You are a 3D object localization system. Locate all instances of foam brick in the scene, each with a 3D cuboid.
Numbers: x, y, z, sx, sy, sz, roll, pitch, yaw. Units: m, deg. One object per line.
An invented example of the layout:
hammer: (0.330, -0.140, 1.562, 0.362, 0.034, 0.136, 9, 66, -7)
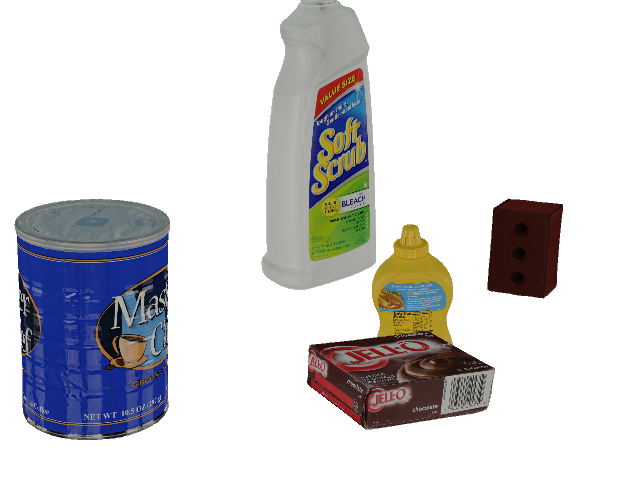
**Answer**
foam brick: (0.182, 0.006, 0.945, 0.053, 0.078, 0.051, 7, 16, 24)

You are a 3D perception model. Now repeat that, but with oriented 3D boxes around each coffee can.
coffee can: (-0.156, 0.052, 0.740, 0.103, 0.140, 0.103, 3, 18, -1)

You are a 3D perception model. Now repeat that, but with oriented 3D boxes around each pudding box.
pudding box: (0.059, 0.102, 0.802, 0.113, 0.039, 0.090, -2, 16, -29)

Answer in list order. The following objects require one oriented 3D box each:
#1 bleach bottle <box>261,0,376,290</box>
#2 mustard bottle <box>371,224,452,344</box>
bleach bottle: (-0.004, -0.091, 0.889, 0.102, 0.251, 0.068, -17, 26, -32)
mustard bottle: (0.110, 0.072, 1.273, 0.096, 0.192, 0.058, -1, 23, 5)
